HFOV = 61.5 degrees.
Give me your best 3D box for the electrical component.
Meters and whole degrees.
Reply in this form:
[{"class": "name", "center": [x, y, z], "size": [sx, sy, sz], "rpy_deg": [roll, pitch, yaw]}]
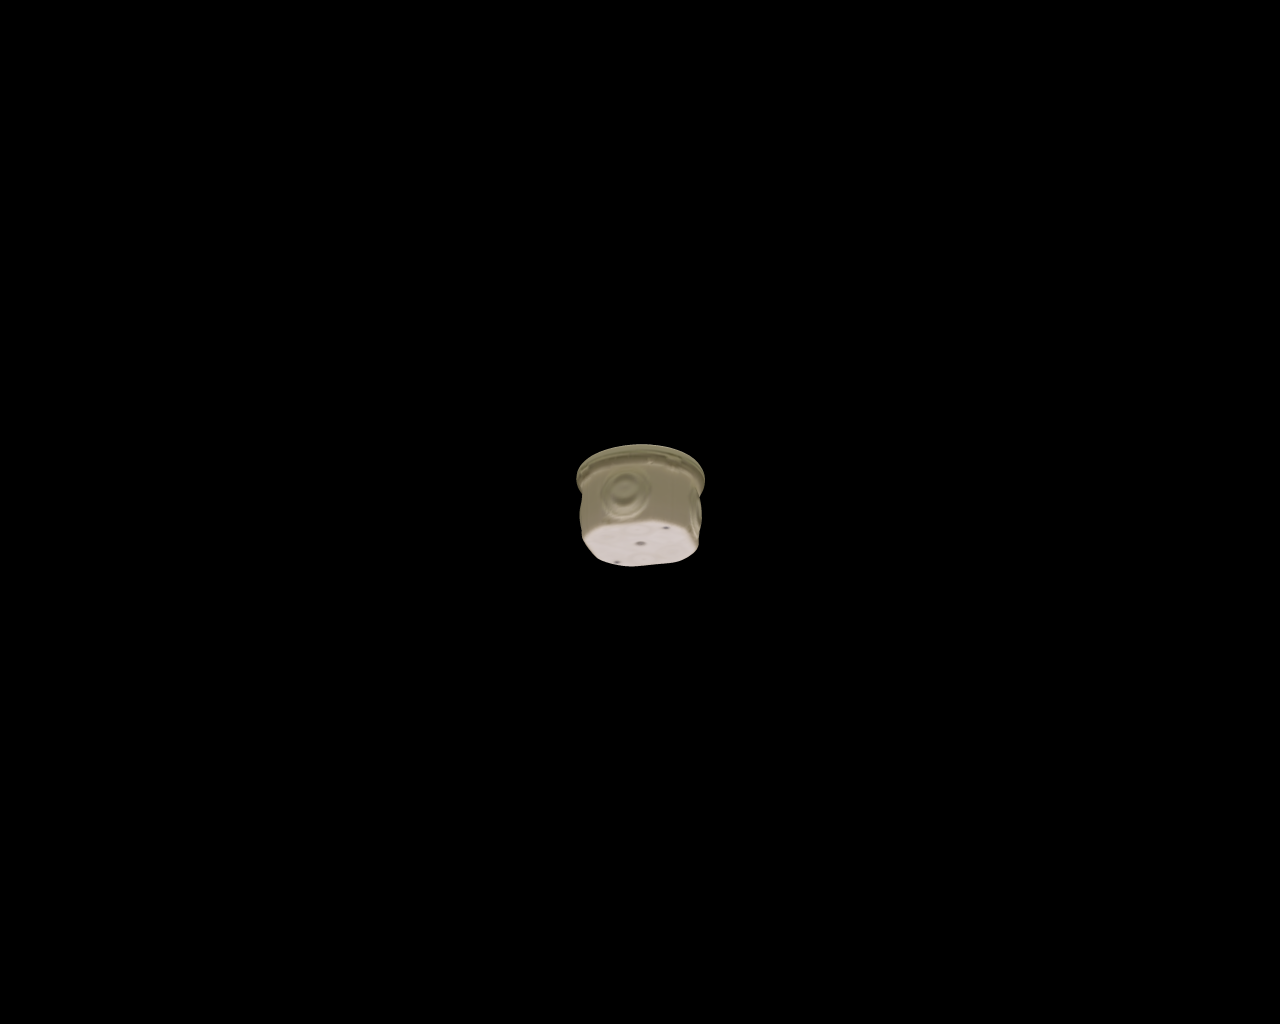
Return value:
[{"class": "electrical component", "center": [0.001, -0.003, 0.650], "size": [0.080, 0.051, 0.080], "rpy_deg": [0, -26, 0]}]
